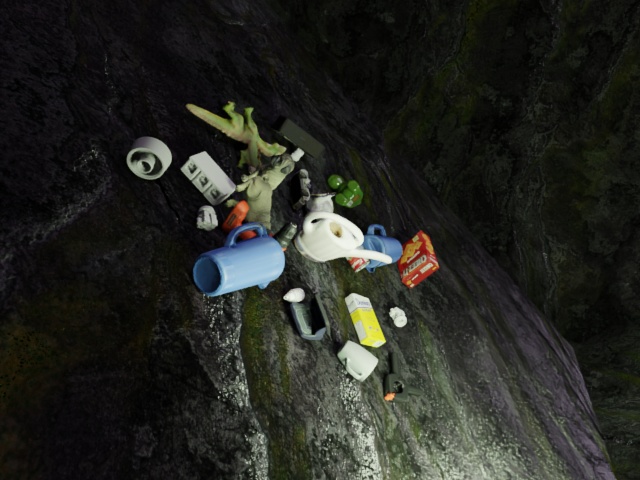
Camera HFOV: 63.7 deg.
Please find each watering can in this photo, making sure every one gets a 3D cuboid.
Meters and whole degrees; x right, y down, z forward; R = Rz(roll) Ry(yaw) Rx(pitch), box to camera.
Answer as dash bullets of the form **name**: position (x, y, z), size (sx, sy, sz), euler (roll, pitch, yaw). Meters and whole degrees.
- **watering can**: position (0.062, 0.017, 1.733), size (0.344, 0.221, 0.106), euler (36, 47, -29)

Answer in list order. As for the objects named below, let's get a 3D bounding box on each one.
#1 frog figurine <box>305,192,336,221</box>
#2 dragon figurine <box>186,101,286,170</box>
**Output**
- **frog figurine**: position (0.006, -0.099, 1.966), size (0.138, 0.122, 0.159), euler (-18, 106, -72)
- **dragon figurine**: position (-0.283, -0.356, 1.841), size (0.411, 0.120, 0.246), euler (-4, 65, -49)
